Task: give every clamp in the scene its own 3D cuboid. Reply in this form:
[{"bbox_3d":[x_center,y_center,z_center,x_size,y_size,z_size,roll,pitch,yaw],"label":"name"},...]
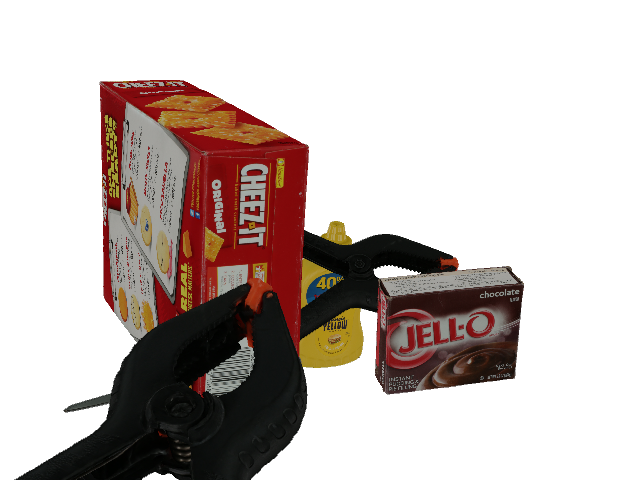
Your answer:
[{"bbox_3d":[0.033,0.043,1.057,0.210,0.164,0.036,2,-41,-3],"label":"clamp"},{"bbox_3d":[-0.046,0.083,0.411,0.120,0.039,0.171,24,49,17],"label":"clamp"}]

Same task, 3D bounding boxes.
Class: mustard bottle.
[{"bbox_3d":[0.013,0.066,1.354,0.096,0.192,0.058,-4,25,-20],"label":"mustard bottle"}]

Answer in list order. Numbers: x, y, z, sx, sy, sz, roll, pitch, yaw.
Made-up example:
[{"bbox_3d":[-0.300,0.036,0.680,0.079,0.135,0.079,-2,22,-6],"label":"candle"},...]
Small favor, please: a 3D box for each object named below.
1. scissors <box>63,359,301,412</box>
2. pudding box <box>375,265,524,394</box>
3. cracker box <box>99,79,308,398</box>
[{"bbox_3d":[-0.118,0.108,0.924,0.201,0.016,0.096,-5,30,-7],"label":"scissors"},{"bbox_3d":[0.101,0.071,0.851,0.113,0.090,0.039,-7,29,-12],"label":"pudding box"},{"bbox_3d":[-0.082,-0.006,0.686,0.072,0.164,0.214,-5,20,-25],"label":"cracker box"}]
